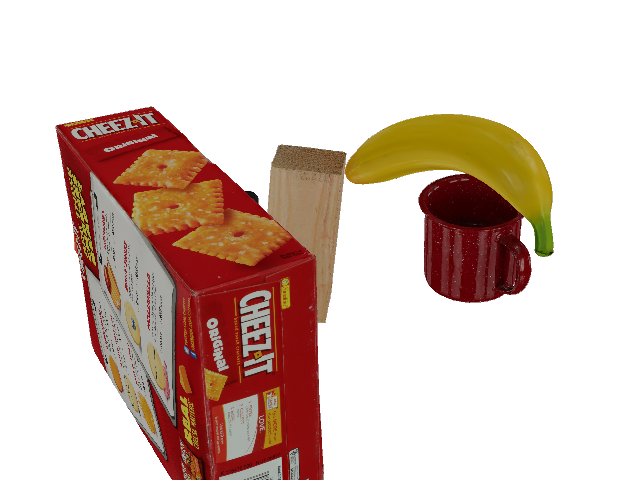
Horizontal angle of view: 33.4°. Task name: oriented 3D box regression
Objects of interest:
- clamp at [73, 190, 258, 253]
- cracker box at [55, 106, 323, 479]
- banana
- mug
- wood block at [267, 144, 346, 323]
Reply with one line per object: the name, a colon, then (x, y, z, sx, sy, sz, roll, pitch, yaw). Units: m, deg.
clamp: (-0.157, -0.039, 0.980, 0.171, 0.039, 0.120, -19, 39, -31)
cracker box: (-0.076, 0.038, 0.599, 0.072, 0.164, 0.214, -16, 33, -23)
banana: (0.085, -0.050, 0.700, 0.037, 0.069, 0.198, 25, 1, -39)
mug: (0.138, 0.005, 0.915, 0.093, 0.081, 0.117, -23, 38, -28)
wood block: (-0.023, -0.009, 1.380, 0.090, 0.206, 0.090, 7, 24, 2)
